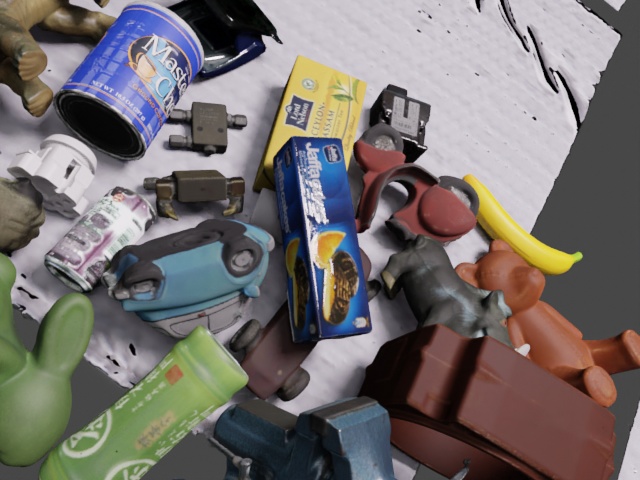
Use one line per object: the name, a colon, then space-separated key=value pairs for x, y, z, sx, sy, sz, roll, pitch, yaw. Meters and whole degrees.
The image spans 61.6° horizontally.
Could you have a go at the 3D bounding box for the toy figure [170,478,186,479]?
toy figure: x=-0.117 y=0.286 z=0.457 sx=0.064 sy=0.058 sz=0.154 roll=24 pitch=52 yaw=-53

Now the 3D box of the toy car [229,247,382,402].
toy car: x=-0.014 y=0.079 z=0.575 sx=0.089 sy=0.053 sz=0.202 roll=47 pitch=62 yaw=-12

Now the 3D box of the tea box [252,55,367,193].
tea box: x=-0.011 y=-0.127 z=0.653 sx=0.098 sy=0.068 sz=0.169 roll=18 pitch=65 yaw=-13

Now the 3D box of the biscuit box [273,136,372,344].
biscuit box: x=-0.001 y=-0.002 z=0.541 sx=0.063 sy=0.059 sz=0.202 roll=-2 pitch=77 yaw=-28

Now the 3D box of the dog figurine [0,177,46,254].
dog figurine: x=-0.366 y=-0.025 z=0.462 sx=0.190 sy=0.121 sz=0.172 roll=34 pitch=62 yaw=-4

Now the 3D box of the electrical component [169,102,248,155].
electrical component: x=-0.132 y=-0.131 z=0.639 sx=0.094 sy=0.021 sz=0.063 roll=0 pitch=69 yaw=-20

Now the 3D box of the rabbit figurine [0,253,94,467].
rabbit figurine: x=-0.275 y=0.105 z=0.462 sx=0.159 sy=0.121 sz=0.170 roll=-43 pitch=104 yaw=-35

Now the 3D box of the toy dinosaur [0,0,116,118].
toy dinosaur: x=-0.323 y=-0.281 z=0.579 sx=0.198 sy=0.105 sz=0.471 roll=24 pitch=48 yaw=-10

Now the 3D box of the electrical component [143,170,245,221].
electrical component: x=-0.134 y=-0.049 z=0.582 sx=0.102 sy=0.078 sz=0.045 roll=-6 pitch=105 yaw=-26

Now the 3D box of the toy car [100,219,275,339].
toy car: x=-0.120 y=0.045 z=0.525 sx=0.162 sy=0.109 sz=0.102 roll=-21 pitch=112 yaw=-27

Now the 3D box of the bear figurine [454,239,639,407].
bear figurine: x=0.258 y=0.086 z=0.626 sx=0.120 sy=0.132 sz=0.196 roll=-23 pitch=84 yaw=-31

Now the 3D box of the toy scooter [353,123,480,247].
toy scooter: x=0.099 y=-0.041 z=0.651 sx=0.184 sy=0.075 sz=0.135 roll=36 pitch=75 yaw=-9

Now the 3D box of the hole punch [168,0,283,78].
hole punch: x=-0.130 y=-0.271 z=0.672 sx=0.142 sy=0.092 sz=0.116 roll=48 pitch=32 yaw=8

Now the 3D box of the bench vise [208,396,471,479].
bench vise: x=-0.009 y=0.244 z=0.449 sx=0.129 sy=0.224 sz=0.240 roll=-1 pitch=96 yaw=-58

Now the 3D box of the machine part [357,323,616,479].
machine part: x=0.146 y=0.173 z=0.507 sx=0.201 sy=0.201 sz=0.087 roll=31 pitch=64 yaw=-5

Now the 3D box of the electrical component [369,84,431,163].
electrical component: x=0.108 y=-0.167 z=0.722 sx=0.075 sy=0.047 sz=0.119 roll=18 pitch=66 yaw=-11

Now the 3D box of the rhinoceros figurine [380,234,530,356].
rhinoceros figurine: x=0.147 y=0.081 z=0.588 sx=0.112 sy=0.073 sz=0.190 roll=-33 pitch=67 yaw=-4
